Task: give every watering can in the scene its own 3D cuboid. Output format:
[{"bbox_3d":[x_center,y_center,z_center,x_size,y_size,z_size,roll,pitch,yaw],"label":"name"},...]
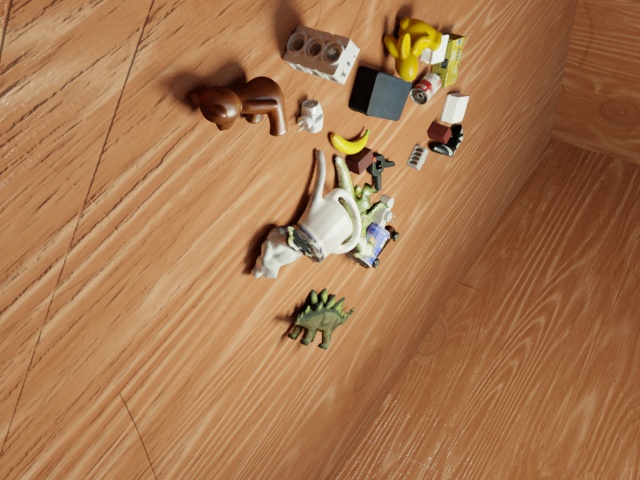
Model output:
[{"bbox_3d":[0.005,-0.076,1.513,0.227,0.105,0.341,-44,126,-18],"label":"watering can"}]

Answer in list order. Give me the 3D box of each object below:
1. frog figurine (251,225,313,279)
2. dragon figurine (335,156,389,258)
[{"bbox_3d":[-0.123,0.037,1.423,0.158,0.124,0.137,-31,166,17],"label":"frog figurine"},{"bbox_3d":[0.084,-0.070,1.658,0.244,0.123,0.404,-53,133,-7],"label":"dragon figurine"}]
